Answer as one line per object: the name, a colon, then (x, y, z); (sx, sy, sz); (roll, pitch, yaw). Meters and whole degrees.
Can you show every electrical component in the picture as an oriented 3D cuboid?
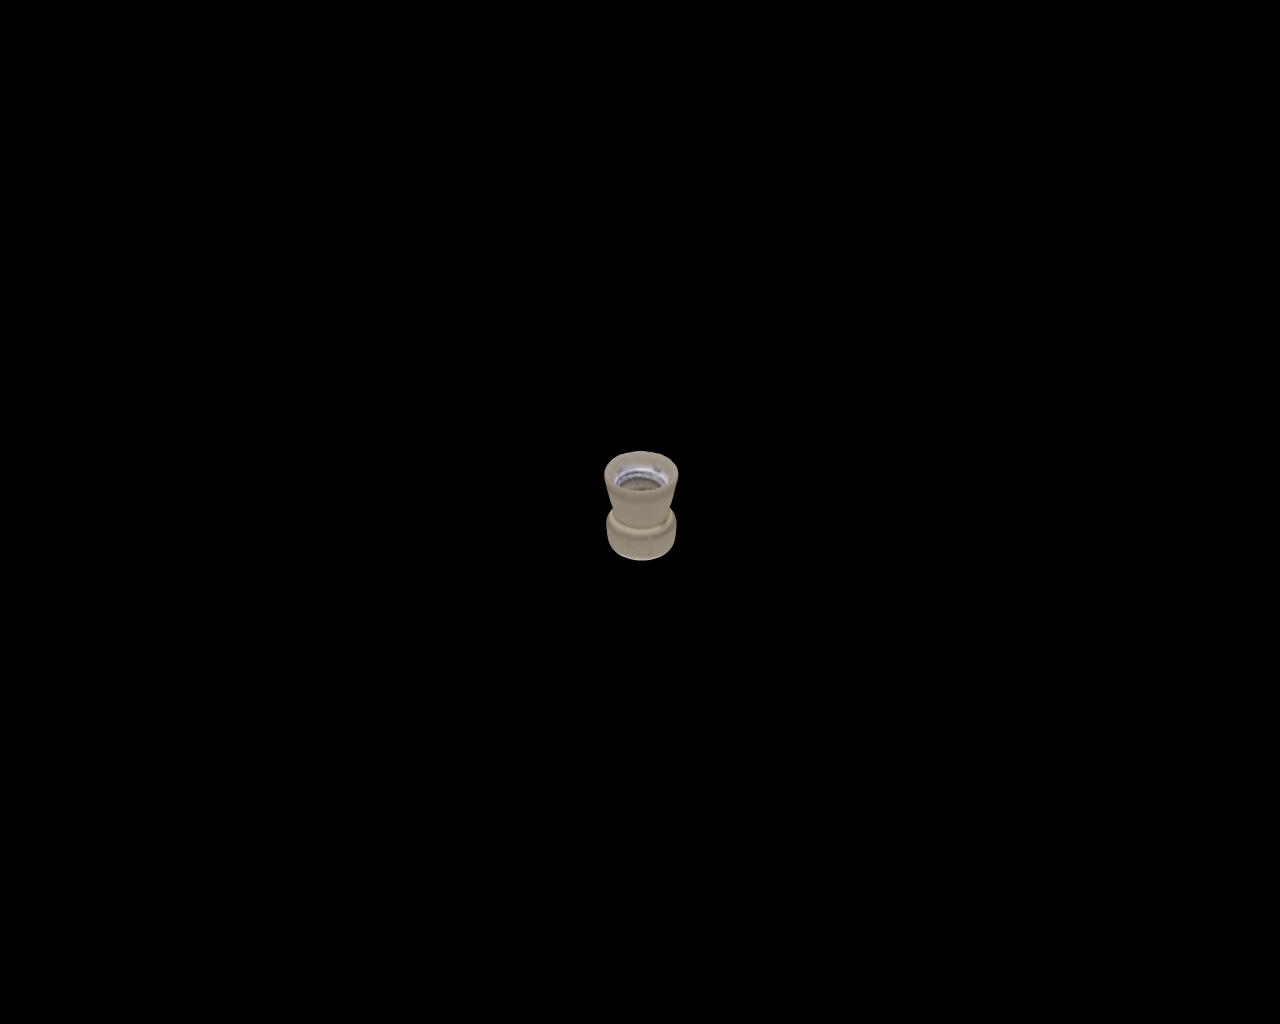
electrical component: (0.001, -0.003, 0.650); (0.045, 0.055, 0.045); (0, 36, 0)
